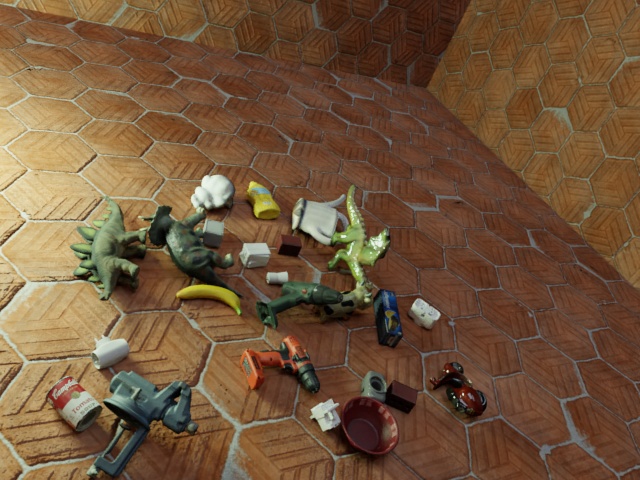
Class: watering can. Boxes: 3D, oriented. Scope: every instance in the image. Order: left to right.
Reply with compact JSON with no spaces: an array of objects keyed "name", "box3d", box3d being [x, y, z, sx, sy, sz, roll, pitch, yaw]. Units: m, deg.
[{"name":"watering can","box3d":[0.006,-0.100,1.995,0.224,0.102,0.356,18,35,-8]}]

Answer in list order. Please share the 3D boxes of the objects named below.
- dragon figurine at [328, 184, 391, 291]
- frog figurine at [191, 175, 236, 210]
[{"name":"dragon figurine","box3d":[0.156,0.002,1.796,0.122,0.412,0.243,13,-7,-43]},{"name":"frog figurine","box3d":[-0.389,-0.172,1.848,0.160,0.121,0.139,-4,62,-51]}]
